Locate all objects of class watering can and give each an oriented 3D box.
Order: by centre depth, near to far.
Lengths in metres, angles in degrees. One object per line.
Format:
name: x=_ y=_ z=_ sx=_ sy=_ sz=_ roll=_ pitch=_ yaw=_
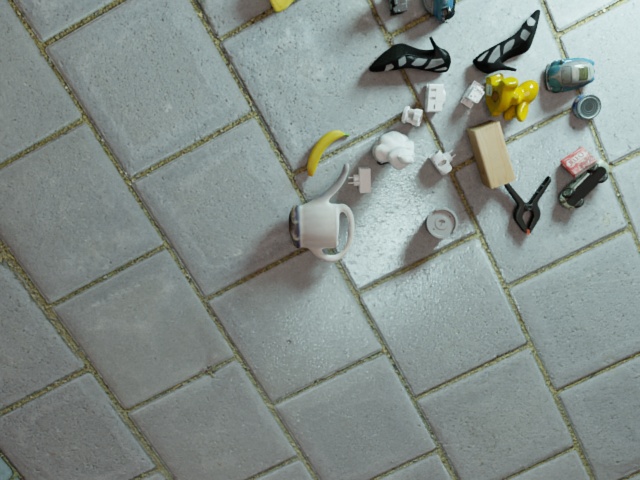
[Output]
watering can: x=0.005 y=-0.088 z=1.754 sx=0.224 sy=0.105 sz=0.343 roll=-1 pitch=105 yaw=-2

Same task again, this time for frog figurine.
frog figurine: x=0.243 y=-0.291 z=1.684 sx=0.137 sy=0.161 sz=0.121 roll=-5 pitch=104 yaw=-1
